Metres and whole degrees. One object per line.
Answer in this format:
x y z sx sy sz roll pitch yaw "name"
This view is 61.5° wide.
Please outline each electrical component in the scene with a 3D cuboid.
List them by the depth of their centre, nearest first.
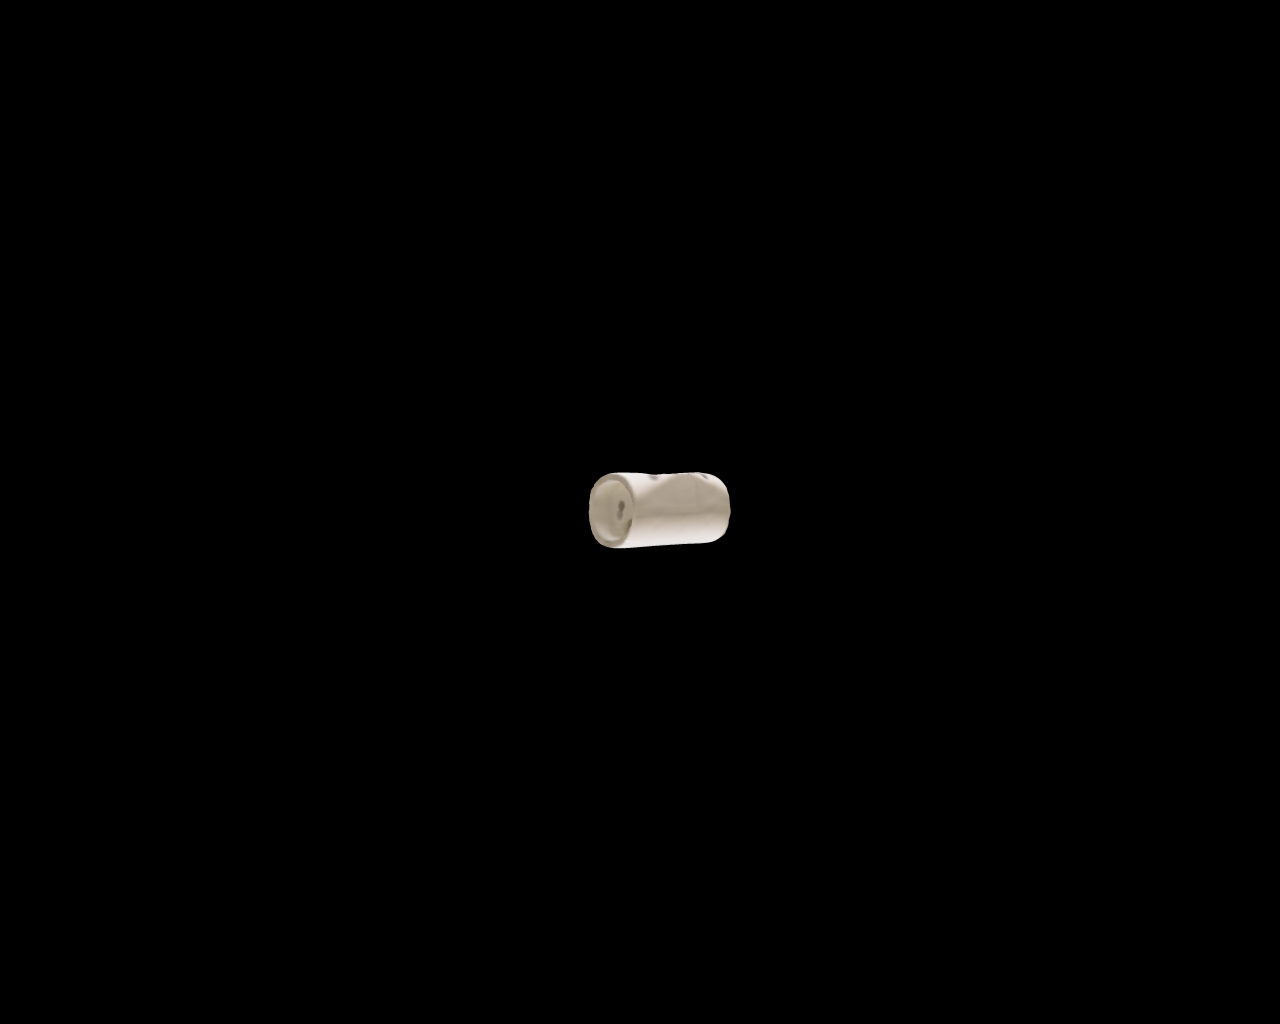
0.001 -0.003 0.650 0.077 0.044 0.079 -2 3 -40 "electrical component"
